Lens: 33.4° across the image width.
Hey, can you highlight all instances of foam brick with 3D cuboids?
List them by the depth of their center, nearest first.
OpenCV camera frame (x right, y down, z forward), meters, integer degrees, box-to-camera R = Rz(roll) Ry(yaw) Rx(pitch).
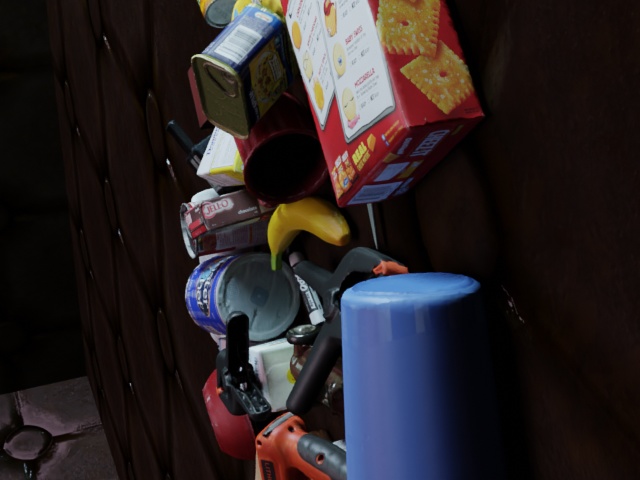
[{"bbox_3d":[-0.129,-0.184,1.332,0.051,0.053,0.078,154,104,-71],"label":"foam brick"}]

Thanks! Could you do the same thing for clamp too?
[{"bbox_3d":[0.019,0.075,1.010,0.210,0.036,0.164,-32,49,59],"label":"clamp"},{"bbox_3d":[-0.088,0.162,1.190,0.172,0.039,0.120,109,152,-63],"label":"clamp"}]

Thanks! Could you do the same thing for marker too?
[{"bbox_3d":[-0.018,0.044,1.192,0.020,0.020,0.121,108,145,-55],"label":"marker"}]

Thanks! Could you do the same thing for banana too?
[{"bbox_3d":[-0.015,-0.015,1.122,0.069,0.037,0.198,69,157,1],"label":"banana"}]

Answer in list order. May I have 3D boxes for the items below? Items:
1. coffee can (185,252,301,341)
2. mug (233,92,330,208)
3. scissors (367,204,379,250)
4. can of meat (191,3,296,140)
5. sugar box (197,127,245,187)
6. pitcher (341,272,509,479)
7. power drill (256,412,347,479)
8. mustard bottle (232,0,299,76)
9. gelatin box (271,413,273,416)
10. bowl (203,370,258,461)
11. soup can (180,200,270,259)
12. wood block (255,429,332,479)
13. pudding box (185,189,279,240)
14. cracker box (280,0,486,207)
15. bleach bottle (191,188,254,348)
[{"bbox_3d":[-0.095,0.067,1.288,0.140,0.102,0.103,174,85,-68],"label":"coffee can"},{"bbox_3d":[-0.044,-0.087,1.084,0.081,0.093,0.117,-113,30,-45],"label":"mug"},{"bbox_3d":[0.029,-0.098,0.983,0.096,0.016,0.202,-143,46,-65],"label":"scissors"},{"bbox_3d":[-0.070,-0.160,1.011,0.057,0.083,0.102,28,154,21],"label":"can of meat"},{"bbox_3d":[-0.087,-0.111,1.214,0.093,0.048,0.176,-69,16,-5],"label":"sugar box"},{"bbox_3d":[0.074,0.151,0.826,0.144,0.149,0.243,-24,-71,-72],"label":"pitcher"},{"bbox_3d":[0.026,0.256,1.037,0.188,0.057,0.184,15,122,39],"label":"power drill"},{"bbox_3d":[-0.051,-0.211,1.079,0.096,0.058,0.192,57,157,11],"label":"mustard bottle"},{"bbox_3d":[-0.083,0.192,1.448,0.073,0.030,0.089,122,133,-63],"label":"gelatin box"},{"bbox_3d":[-0.125,0.245,1.501,0.162,0.055,0.162,162,90,-85],"label":"bowl"},{"bbox_3d":[-0.112,-0.020,1.300,0.069,0.102,0.068,169,90,-71],"label":"soup can"},{"bbox_3d":[0.003,0.320,1.182,0.206,0.090,0.091,-123,29,-49],"label":"wood block"},{"bbox_3d":[-0.090,-0.036,1.211,0.090,0.113,0.039,163,92,-71],"label":"pudding box"},{"bbox_3d":[0.040,-0.154,0.835,0.164,0.072,0.214,131,127,-65],"label":"cracker box"},{"bbox_3d":[-0.130,0.055,1.456,0.251,0.068,0.103,94,153,-42],"label":"bleach bottle"}]
